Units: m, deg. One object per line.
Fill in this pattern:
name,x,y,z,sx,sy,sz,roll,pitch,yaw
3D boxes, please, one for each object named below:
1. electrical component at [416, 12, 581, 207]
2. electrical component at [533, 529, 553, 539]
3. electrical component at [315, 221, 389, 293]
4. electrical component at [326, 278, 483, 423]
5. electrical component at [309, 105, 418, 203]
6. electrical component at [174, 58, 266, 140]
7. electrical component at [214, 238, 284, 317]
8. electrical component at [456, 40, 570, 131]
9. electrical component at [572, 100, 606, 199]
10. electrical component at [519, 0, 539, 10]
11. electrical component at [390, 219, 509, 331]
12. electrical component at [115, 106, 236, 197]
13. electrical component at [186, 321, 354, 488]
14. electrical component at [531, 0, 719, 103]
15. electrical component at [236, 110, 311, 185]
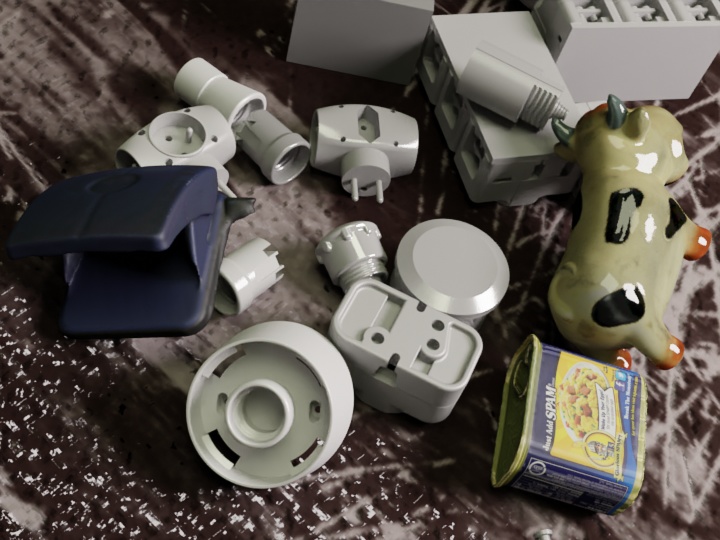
electrical component,0.112,-0.130,0.859,0.089,0.061,0.150,-7,58,-18
electrical component,0.120,0.196,0.648,0.040,0.040,0.078,-2,56,-15
electrical component,0.000,0.000,0.754,0.048,0.048,0.062,-16,68,-23
electrical component,0.025,0.056,0.710,0.095,0.059,0.053,26,54,5
electrical component,0.003,-0.083,0.812,0.077,0.043,0.079,4,55,-11
electrical component,-0.110,-0.132,0.821,0.065,0.044,0.044,37,56,19
electrical component,-0.080,0.004,0.735,0.040,0.040,0.046,41,52,15
electrical component,0.117,-0.132,0.794,0.081,0.043,0.043,28,54,6
electrical component,0.206,-0.091,0.863,0.076,0.047,0.083,-9,59,-16
electrical component,0.176,-0.241,0.966,0.040,0.040,0.078,-33,69,-30
electrical component,0.061,0.008,0.757,0.080,0.051,0.080,6,55,-9
electrical component,-0.121,-0.072,0.774,0.077,0.044,0.079,-33,69,-30
electrical component,-0.056,0.083,0.661,0.099,0.064,0.099,0,91,9
electrical component,0.222,-0.196,0.915,0.150,0.089,0.061,-5,57,-17
electrical component,-0.066,-0.093,0.805,0.040,0.040,0.046,-32,63,-30
